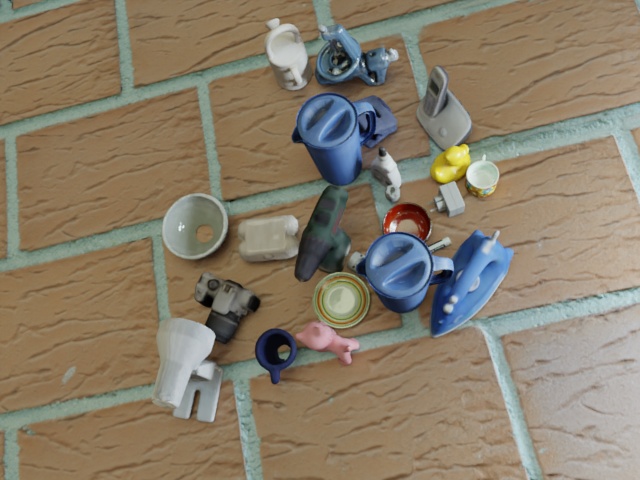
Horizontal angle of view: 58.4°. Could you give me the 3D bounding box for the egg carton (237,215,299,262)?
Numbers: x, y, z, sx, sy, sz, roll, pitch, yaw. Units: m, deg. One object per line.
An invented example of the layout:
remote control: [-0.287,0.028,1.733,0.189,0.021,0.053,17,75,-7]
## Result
egg carton: [-0.122,-0.002,1.361,0.150,0.069,0.107,-7,72,7]

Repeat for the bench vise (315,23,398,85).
bench vise: [0.077,-0.464,1.388,0.207,0.220,0.121,-19,71,4]

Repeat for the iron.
iron: [0.311,0.093,1.221,0.118,0.141,0.258,32,81,17]

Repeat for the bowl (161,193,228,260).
bowl: [-0.294,-0.025,1.394,0.167,0.075,0.167,-3,73,9]

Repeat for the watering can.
watering can: [-0.090,-0.474,1.433,0.101,0.194,0.172,-45,71,-5]

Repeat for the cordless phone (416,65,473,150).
cordless phone: [0.290,-0.307,1.323,0.094,0.185,0.147,-35,71,-2]

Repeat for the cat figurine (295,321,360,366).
cat figurine: [0.015,0.218,1.245,0.127,0.118,0.067,22,78,15]

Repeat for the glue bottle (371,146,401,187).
glue bottle: [0.148,-0.171,1.312,0.078,0.173,0.037,40,83,18]

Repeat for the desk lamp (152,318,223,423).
desk lamp: [-0.284,0.282,1.225,0.117,0.214,0.203,4,74,11]

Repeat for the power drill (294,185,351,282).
power drill: [0.012,0.005,1.263,0.075,0.209,0.230,14,76,14]

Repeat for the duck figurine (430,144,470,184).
duck figurine: [0.305,-0.184,1.336,0.104,0.086,0.077,-35,71,-2]

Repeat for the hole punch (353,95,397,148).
hole punch: [0.126,-0.301,1.399,0.101,0.091,0.108,-36,71,-2]

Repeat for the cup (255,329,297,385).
cup: [-0.088,0.260,1.262,0.091,0.095,0.118,-3,73,9]

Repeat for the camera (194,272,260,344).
camera: [-0.231,0.158,1.314,0.143,0.101,0.137,20,78,15]
